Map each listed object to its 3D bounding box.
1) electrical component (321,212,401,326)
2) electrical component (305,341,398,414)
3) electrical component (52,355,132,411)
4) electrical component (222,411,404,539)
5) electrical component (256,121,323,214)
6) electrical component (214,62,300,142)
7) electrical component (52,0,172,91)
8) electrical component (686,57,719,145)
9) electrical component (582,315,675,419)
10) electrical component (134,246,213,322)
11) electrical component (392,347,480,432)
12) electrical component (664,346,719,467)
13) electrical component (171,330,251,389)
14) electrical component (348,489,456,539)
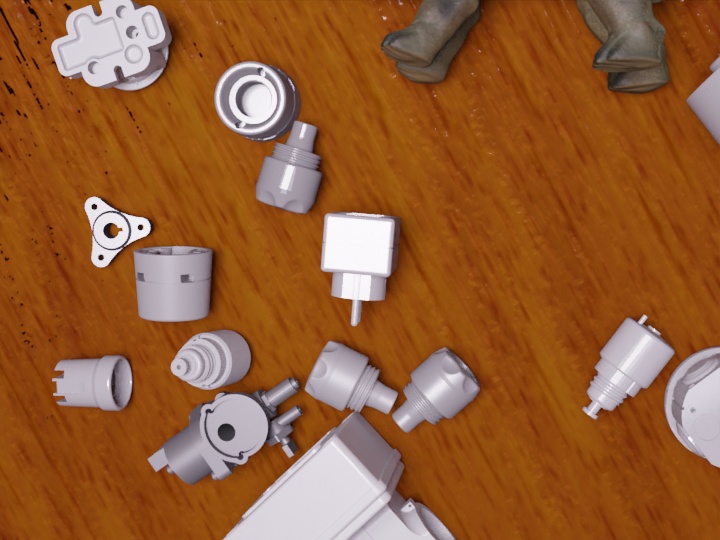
[{"bbox_3d":[0.000,0.000,0.745,0.047,0.066,0.076,5,95,5],"label":"electrical component"},{"bbox_3d":[-0.004,0.081,0.763,0.062,0.043,0.043,27,96,1],"label":"electrical component"},{"bbox_3d":[-0.195,0.082,0.785,0.046,0.040,0.040,-1,94,12],"label":"electrical component"},{"bbox_3d":[-0.029,0.158,0.739,0.109,0.109,0.056,-44,86,7],"label":"electrical component"},{"bbox_3d":[-0.047,-0.073,0.756,0.043,0.043,0.062,17,94,4],"label":"electrical component"},{"bbox_3d":[-0.073,-0.118,0.753,0.055,0.047,0.055,0,94,6],"label":"electrical component"},{"bbox_3d":[-0.168,-0.156,0.754,0.078,0.057,0.058,-18,92,7],"label":"electrical component"},{"bbox_3d":[0.264,-0.122,0.697,0.099,0.099,0.064,-43,83,7],"label":"electrical component"},{"bbox_3d":[0.183,0.069,0.745,0.040,0.040,0.078,36,97,2],"label":"electrical component"},{"bbox_3d":[-0.133,0.009,0.765,0.055,0.055,0.047,1,98,6],"label":"electrical component"},{"bbox_3d":[0.051,0.088,0.758,0.062,0.043,0.043,-43,89,9],"label":"electrical component"},{"bbox_3d":[0.253,0.095,0.735,0.080,0.051,0.080,0,94,6],"label":"electrical component"},{"bbox_3d":[-0.108,0.064,0.758,0.040,0.078,0.040,1,92,20],"label":"electrical component"},{"bbox_3d":[0.037,0.204,0.765,0.056,0.050,0.089,-42,90,7],"label":"electrical component"}]
